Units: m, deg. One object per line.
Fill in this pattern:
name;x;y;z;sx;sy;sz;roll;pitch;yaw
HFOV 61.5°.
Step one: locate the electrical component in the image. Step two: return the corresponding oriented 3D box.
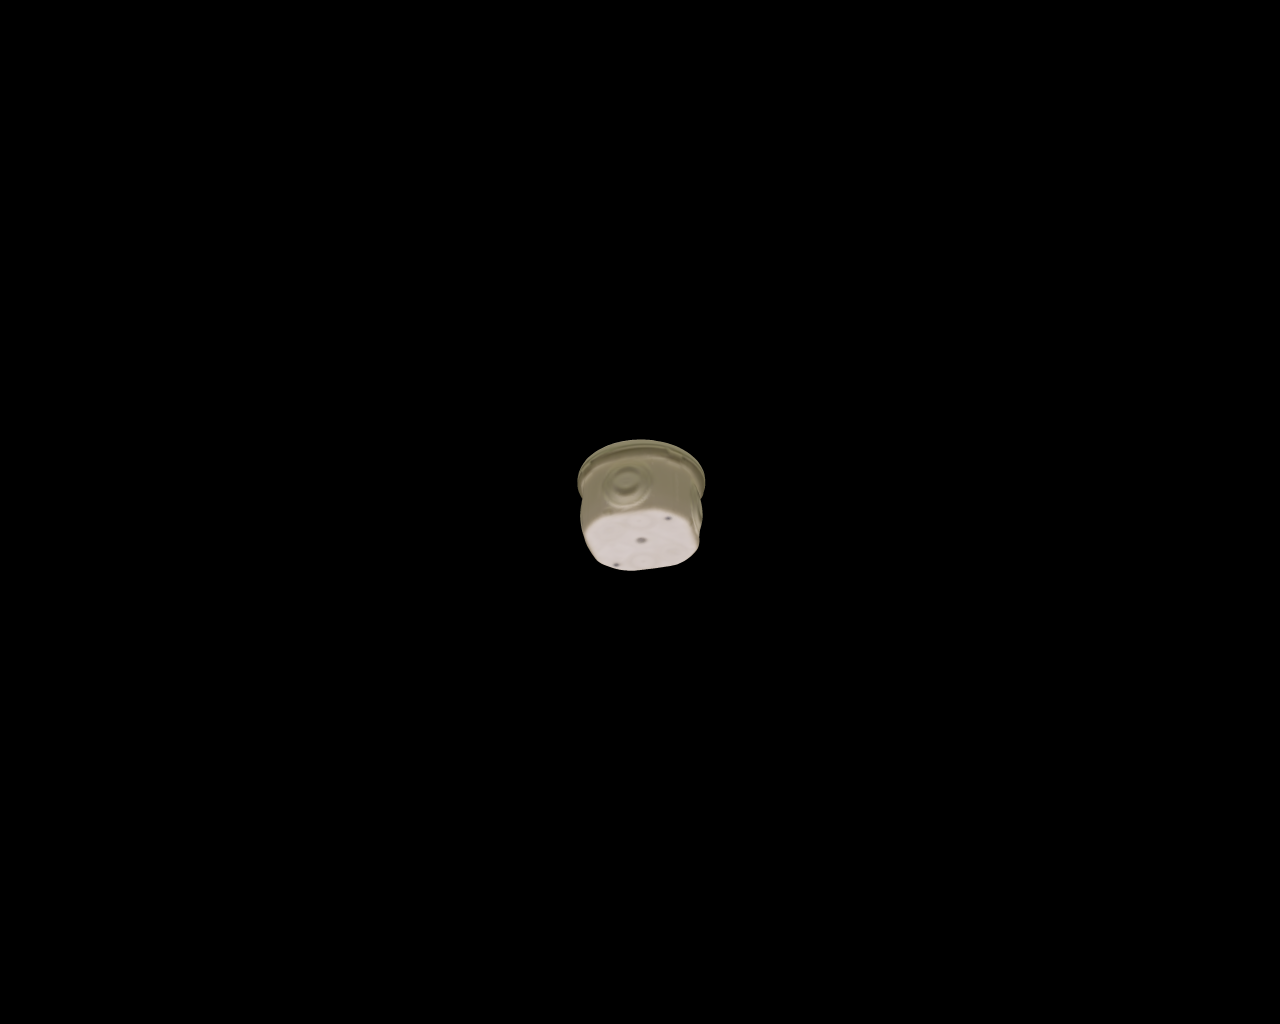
electrical component;0.001;-0.003;0.650;0.080;0.051;0.080;0;-35;0
